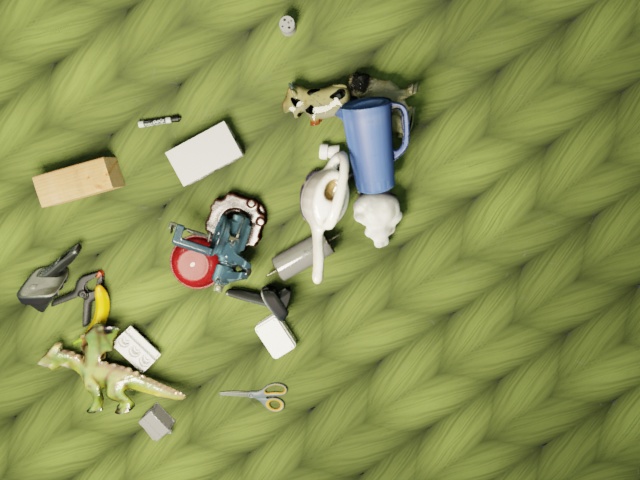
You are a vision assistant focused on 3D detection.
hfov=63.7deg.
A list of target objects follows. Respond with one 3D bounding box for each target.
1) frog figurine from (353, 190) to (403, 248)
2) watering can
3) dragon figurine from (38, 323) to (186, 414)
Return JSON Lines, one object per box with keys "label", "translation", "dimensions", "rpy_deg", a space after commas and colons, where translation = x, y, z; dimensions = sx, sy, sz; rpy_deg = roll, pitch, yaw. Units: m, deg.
{"label": "frog figurine", "translation": [0.159, -0.059, 1.435], "dimensions": [0.137, 0.122, 0.160], "rpy_deg": [4, 85, -19]}
{"label": "watering can", "translation": [0.004, -0.069, 1.380], "dimensions": [0.104, 0.225, 0.347], "rpy_deg": [14, 92, -18]}
{"label": "dragon figurine", "translation": [-0.585, 0.348, 1.441], "dimensions": [0.410, 0.124, 0.239], "rpy_deg": [-5, 109, 8]}
